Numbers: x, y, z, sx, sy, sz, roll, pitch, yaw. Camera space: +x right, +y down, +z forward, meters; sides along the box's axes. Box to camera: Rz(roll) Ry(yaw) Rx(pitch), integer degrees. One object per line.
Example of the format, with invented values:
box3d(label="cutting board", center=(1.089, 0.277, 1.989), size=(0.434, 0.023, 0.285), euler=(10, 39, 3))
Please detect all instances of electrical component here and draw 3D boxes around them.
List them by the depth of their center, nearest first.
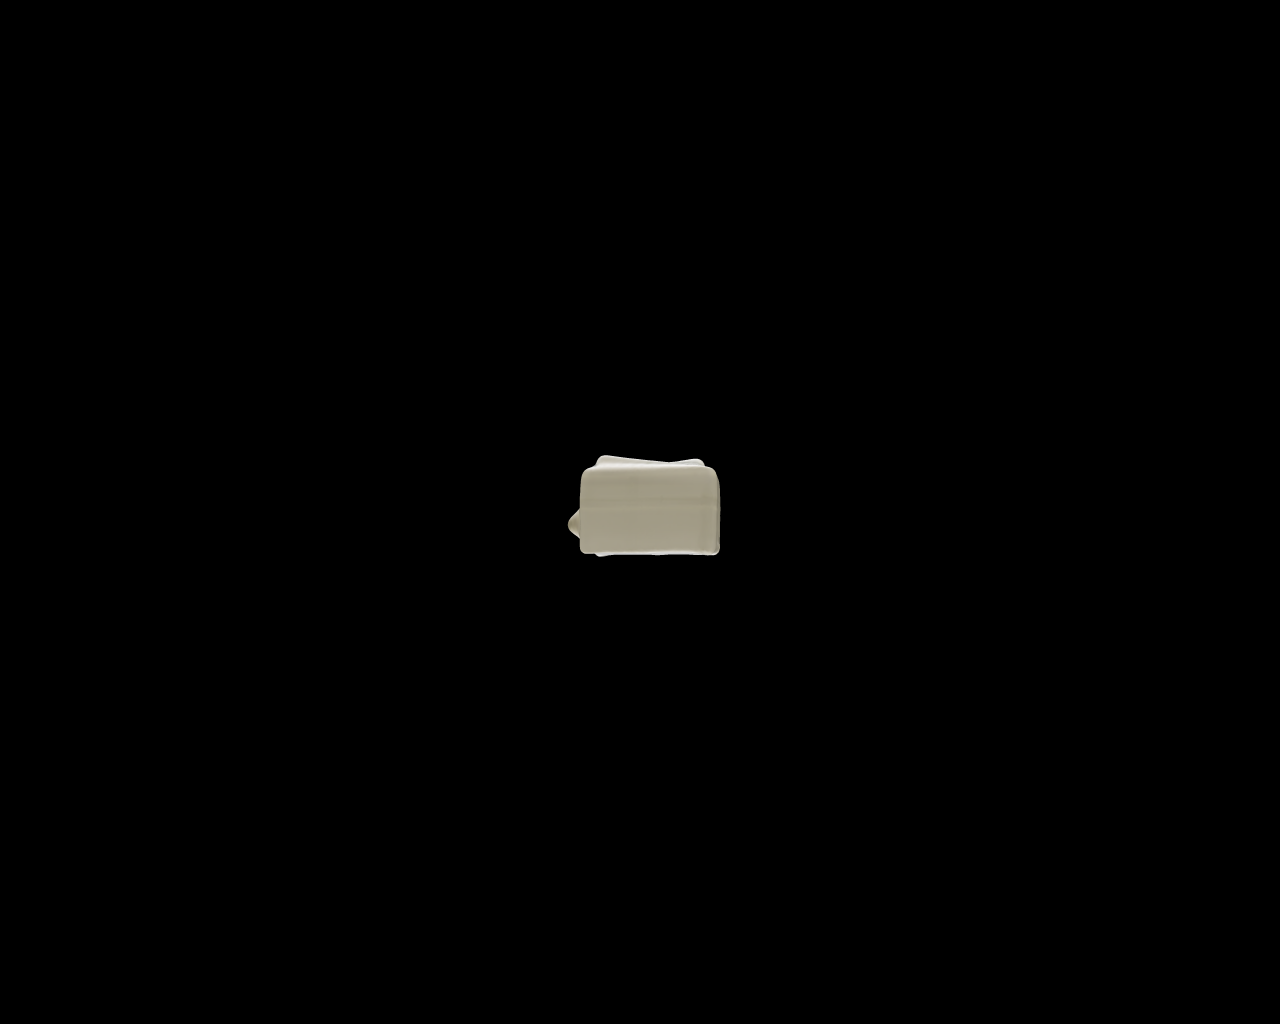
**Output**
box3d(label="electrical component", center=(0.001, -0.003, 0.650), size=(0.096, 0.061, 0.061), euler=(0, -4, 7))
